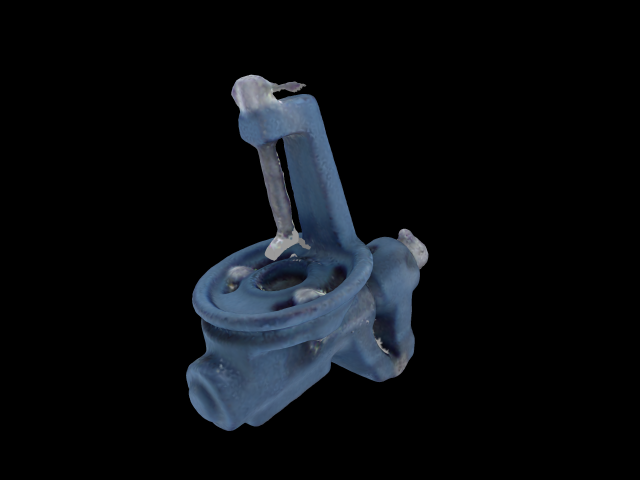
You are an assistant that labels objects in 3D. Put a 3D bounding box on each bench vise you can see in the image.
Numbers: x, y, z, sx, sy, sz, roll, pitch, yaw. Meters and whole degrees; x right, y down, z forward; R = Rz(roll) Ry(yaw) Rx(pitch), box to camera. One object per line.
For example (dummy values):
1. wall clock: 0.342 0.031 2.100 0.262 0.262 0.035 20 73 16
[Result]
1. bench vise: -0.007 0.000 0.406 0.121 0.220 0.208 7 14 29
